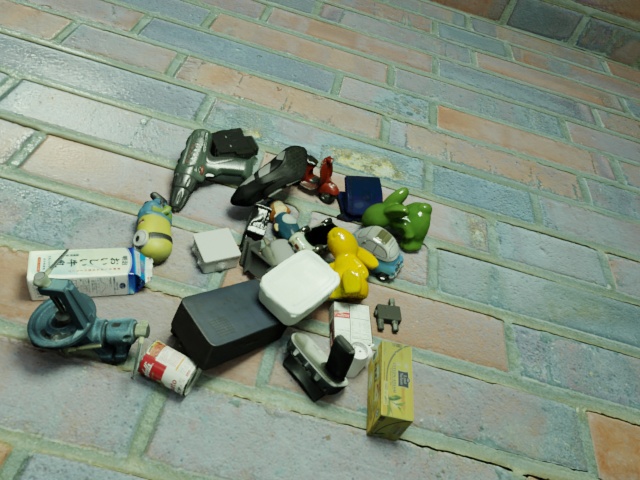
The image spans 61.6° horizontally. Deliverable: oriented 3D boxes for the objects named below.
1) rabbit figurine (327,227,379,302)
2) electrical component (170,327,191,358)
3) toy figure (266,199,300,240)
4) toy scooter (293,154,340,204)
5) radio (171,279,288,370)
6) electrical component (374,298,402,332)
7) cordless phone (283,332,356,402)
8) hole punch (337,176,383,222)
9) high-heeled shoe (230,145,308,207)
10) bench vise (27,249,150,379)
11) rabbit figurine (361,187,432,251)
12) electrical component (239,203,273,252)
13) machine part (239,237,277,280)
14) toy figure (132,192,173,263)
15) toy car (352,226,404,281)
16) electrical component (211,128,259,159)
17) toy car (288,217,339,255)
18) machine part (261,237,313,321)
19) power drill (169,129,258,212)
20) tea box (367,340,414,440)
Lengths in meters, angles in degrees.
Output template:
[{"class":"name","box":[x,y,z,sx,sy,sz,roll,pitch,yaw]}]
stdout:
[{"class":"rabbit figurine","box":[0.068,0.055,1.255,0.162,0.122,0.173,8,66,-48]},{"class":"electrical component","box":[-0.256,0.206,1.085,0.102,0.045,0.078,17,74,1]},{"class":"toy figure","box":[-0.096,-0.054,1.374,0.064,0.058,0.155,28,25,-52]},{"class":"toy scooter","box":[-0.019,-0.191,1.471,0.184,0.135,0.075,32,47,14]},{"class":"radio","box":[-0.176,0.161,1.085,0.131,0.073,0.229,44,30,23]},{"class":"electrical component","box":[0.158,0.174,1.265,0.063,0.021,0.094,9,47,-9]},{"class":"cordless phone","box":[0.002,0.220,1.057,0.089,0.184,0.147,-29,62,-32]},{"class":"hole punch","box":[0.114,-0.113,1.478,0.142,0.092,0.116,2,51,-22]},{"class":"high-heeled shoe","box":[-0.127,-0.160,1.376,0.086,0.145,0.249,59,35,-14]},{"class":"bench vise","box":[-0.431,0.139,0.964,0.224,0.240,0.129,7,48,10]},{"class":"rabbit figurine","box":[0.198,-0.054,1.405,0.170,0.159,0.121,6,57,-11]},{"class":"electrical component","box":[-0.158,-0.023,1.302,0.048,0.075,0.119,18,70,-11]},{"class":"machine part","box":[-0.140,0.052,1.221,0.039,0.084,0.139,6,23,-44]},{"class":"toy figure","box":[-0.379,-0.029,1.236,0.089,0.082,0.180,6,45,-11]},{"class":"toy car","box":[0.139,0.021,1.348,0.162,0.102,0.109,33,47,15]},{"class":"electrical component","box":[-0.244,-0.258,1.513,0.134,0.058,0.115,-13,55,-28]},{"class":"toy car","box":[-0.003,-0.004,1.325,0.073,0.056,0.201,54,30,9]},{"class":"machine part","box":[-0.073,0.083,1.236,0.079,0.079,0.243,-10,51,-26]},{"class":"power drill","box":[-0.270,-0.164,1.387,0.207,0.086,0.232,8,70,-11]},{"class":"tea box","box":[0.141,0.302,1.087,0.068,0.098,0.170,13,47,-7]}]
